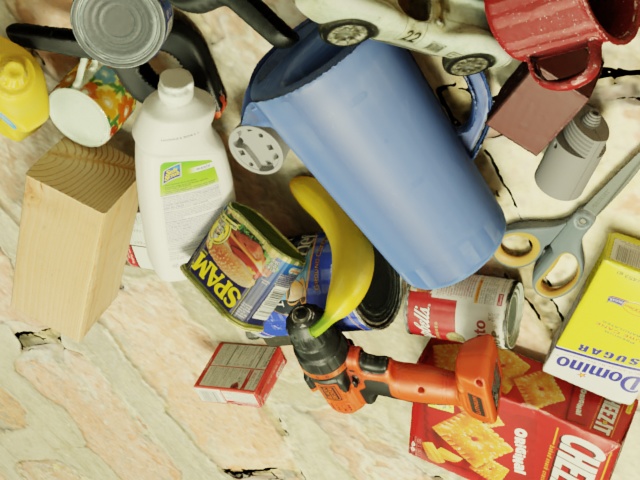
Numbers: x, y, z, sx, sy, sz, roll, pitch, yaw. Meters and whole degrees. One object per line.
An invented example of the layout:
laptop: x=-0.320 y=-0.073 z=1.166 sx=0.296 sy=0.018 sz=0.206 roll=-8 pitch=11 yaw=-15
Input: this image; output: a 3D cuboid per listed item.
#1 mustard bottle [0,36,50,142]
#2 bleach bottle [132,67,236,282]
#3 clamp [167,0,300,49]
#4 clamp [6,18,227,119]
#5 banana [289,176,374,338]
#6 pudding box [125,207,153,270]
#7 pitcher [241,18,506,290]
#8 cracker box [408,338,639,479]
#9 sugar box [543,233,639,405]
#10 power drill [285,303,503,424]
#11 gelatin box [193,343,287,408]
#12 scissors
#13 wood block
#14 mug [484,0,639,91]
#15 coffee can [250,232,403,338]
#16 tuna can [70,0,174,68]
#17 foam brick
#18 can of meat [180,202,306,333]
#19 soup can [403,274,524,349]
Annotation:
mustard bottle: x=-0.299 y=-0.147 z=1.019 sx=0.096 sy=0.058 sz=0.192 roll=58 pitch=164 yaw=-11
bleach bottle: x=-0.123 y=-0.064 z=1.013 sx=0.068 sy=0.102 sz=0.251 roll=59 pitch=158 yaw=32
clamp: x=-0.078 y=-0.213 z=0.871 sx=0.172 sy=0.039 sz=0.120 roll=2 pitch=90 yaw=36
clamp: x=-0.166 y=-0.190 z=0.973 sx=0.210 sy=0.036 sz=0.165 roll=33 pitch=127 yaw=-11
banana: x=0.012 y=0.000 z=0.974 sx=0.069 sy=0.198 sz=0.037 roll=-11 pitch=134 yaw=3
pudding box: x=-0.193 y=-0.011 z=1.172 sx=0.114 sy=0.039 sz=0.090 roll=8 pitch=133 yaw=22
pitcher: x=0.065 y=-0.080 z=0.897 sx=0.149 sy=0.144 sz=0.242 roll=-3 pitch=134 yaw=48
cracker box: x=0.201 y=0.197 z=1.109 sx=0.214 sy=0.072 sz=0.164 roll=21 pitch=139 yaw=19
sugar box: x=0.276 y=0.077 z=0.978 sx=0.093 sy=0.048 sz=0.176 roll=22 pitch=137 yaw=9
power drill: x=0.071 y=0.116 z=0.997 sx=0.188 sy=0.057 sz=0.184 roll=4 pitch=152 yaw=20
gelatin box: x=-0.093 y=0.159 z=1.256 sx=0.089 sy=0.073 sz=0.030 roll=1 pitch=132 yaw=28
scissors: x=0.212 y=-0.022 z=0.941 sx=0.096 sy=0.016 sz=0.202 roll=21 pitch=138 yaw=11
wood block: x=-0.256 y=-0.001 z=1.121 sx=0.091 sy=0.090 sz=0.206 roll=27 pitch=134 yaw=5
mug: x=0.171 y=-0.163 z=0.757 sx=0.082 sy=0.117 sz=0.093 roll=-9 pitch=171 yaw=43
coffee can: x=-0.003 y=0.043 z=1.065 sx=0.141 sy=0.102 sz=0.102 roll=-7 pitch=127 yaw=35
tuna can: x=-0.172 y=-0.194 z=0.928 sx=0.086 sy=0.033 sz=0.086 roll=2 pitch=120 yaw=3
foam brick: x=0.176 y=-0.116 z=0.840 sx=0.051 sy=0.053 sz=0.078 roll=33 pitch=139 yaw=-3
can of meat: x=-0.072 y=0.024 z=1.019 sx=0.102 sy=0.057 sz=0.084 roll=44 pitch=105 yaw=32
soup can: x=0.139 y=0.065 z=1.031 sx=0.102 sy=0.068 sz=0.068 roll=7 pitch=134 yaw=23
